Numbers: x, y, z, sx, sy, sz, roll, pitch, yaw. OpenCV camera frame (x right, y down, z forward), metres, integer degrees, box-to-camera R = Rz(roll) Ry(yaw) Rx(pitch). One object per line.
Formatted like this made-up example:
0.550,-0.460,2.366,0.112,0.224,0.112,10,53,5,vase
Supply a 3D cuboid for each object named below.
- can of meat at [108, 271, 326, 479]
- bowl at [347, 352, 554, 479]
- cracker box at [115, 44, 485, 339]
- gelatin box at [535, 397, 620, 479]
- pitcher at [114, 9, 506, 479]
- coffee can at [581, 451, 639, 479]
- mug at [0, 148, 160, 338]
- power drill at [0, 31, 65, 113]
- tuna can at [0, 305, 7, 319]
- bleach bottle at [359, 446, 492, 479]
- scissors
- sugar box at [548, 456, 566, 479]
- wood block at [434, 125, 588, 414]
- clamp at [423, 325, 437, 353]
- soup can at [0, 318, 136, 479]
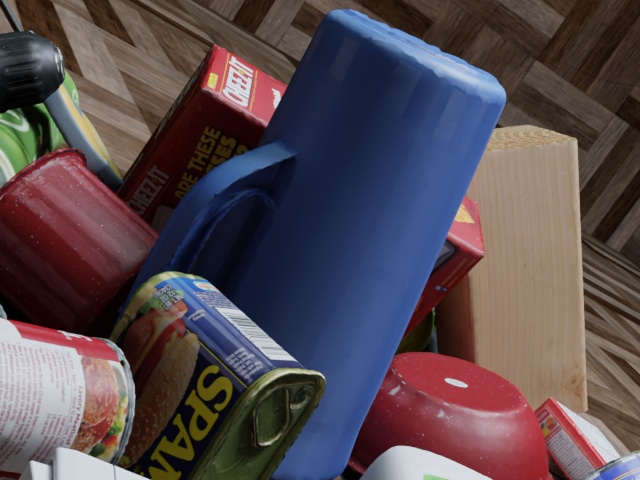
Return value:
-0.060,0.077,0.490,0.084,0.102,0.057,39,13,30,can of meat
0.083,0.117,0.697,0.162,0.055,0.162,13,14,-4,bowl
-0.024,-0.005,0.715,0.213,0.164,0.072,30,32,-17,cracker box
0.189,0.156,0.746,0.089,0.030,0.073,35,15,-46,gelatin box
-0.004,0.001,0.586,0.145,0.243,0.149,25,13,1,pitcher
0.202,0.207,0.612,0.102,0.103,0.140,21,26,-45,coffee can
-0.133,0.012,0.595,0.081,0.093,0.117,41,-3,9,mug
-0.244,-0.101,0.619,0.184,0.057,0.188,-10,20,-12,power drill
-0.188,0.035,0.480,0.086,0.034,0.086,32,13,-8,tuna can
0.076,0.196,0.480,0.102,0.068,0.251,28,16,-17,bleach bottle
-0.175,-0.106,0.686,0.202,0.016,0.096,57,-4,32,scissors
0.160,0.180,0.785,0.093,0.048,0.176,33,16,-1,sugar box
0.138,0.025,0.802,0.090,0.206,0.090,-9,15,-10,wood block
0.114,0.101,0.975,0.164,0.036,0.210,19,17,-40,clamp
-0.135,0.064,0.427,0.102,0.068,0.069,20,19,-45,soup can
